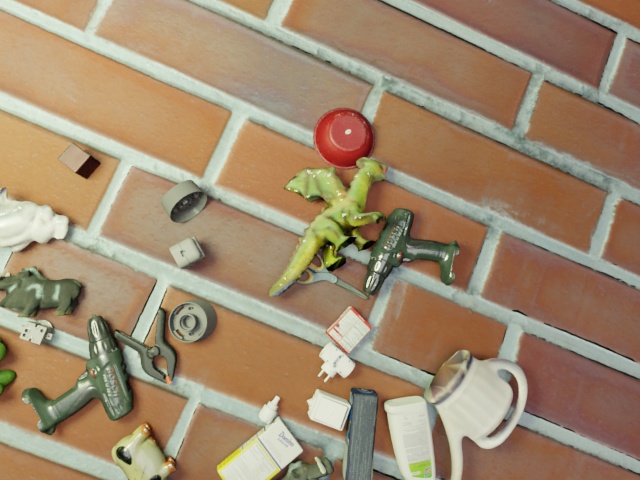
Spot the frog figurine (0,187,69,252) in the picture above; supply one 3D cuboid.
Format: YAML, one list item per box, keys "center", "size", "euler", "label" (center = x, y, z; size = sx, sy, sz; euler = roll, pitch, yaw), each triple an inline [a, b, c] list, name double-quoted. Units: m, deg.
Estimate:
- center: [-0.647, -0.027, 1.128]
  size: [0.159, 0.125, 0.135]
  euler: [29, 114, -13]
  label: "frog figurine"

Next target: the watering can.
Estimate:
- center: [0.344, 0.413, 1.215]
  size: [0.224, 0.103, 0.350]
  euler: [40, 79, -1]
  label: "watering can"

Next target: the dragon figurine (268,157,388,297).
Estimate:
- center: [0.004, -0.062, 1.239]
  size: [0.411, 0.120, 0.246]
  euler: [-30, 68, -6]
  label: "dragon figurine"
